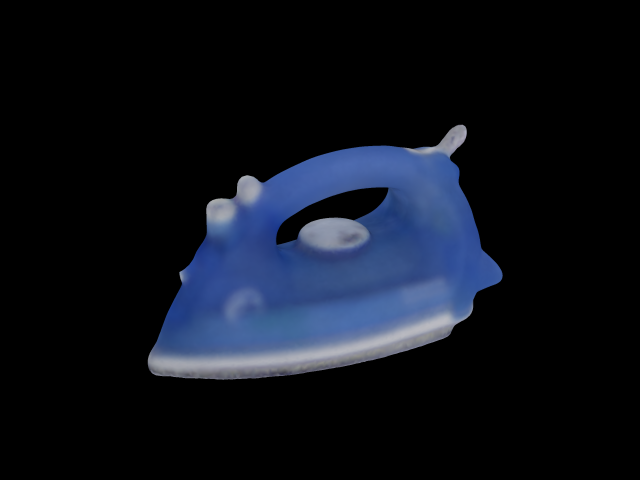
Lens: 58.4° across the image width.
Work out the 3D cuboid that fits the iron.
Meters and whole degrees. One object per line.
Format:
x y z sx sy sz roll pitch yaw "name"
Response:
0.004 0.001 0.400 0.259 0.141 0.118 -12 27 -24 "iron"
